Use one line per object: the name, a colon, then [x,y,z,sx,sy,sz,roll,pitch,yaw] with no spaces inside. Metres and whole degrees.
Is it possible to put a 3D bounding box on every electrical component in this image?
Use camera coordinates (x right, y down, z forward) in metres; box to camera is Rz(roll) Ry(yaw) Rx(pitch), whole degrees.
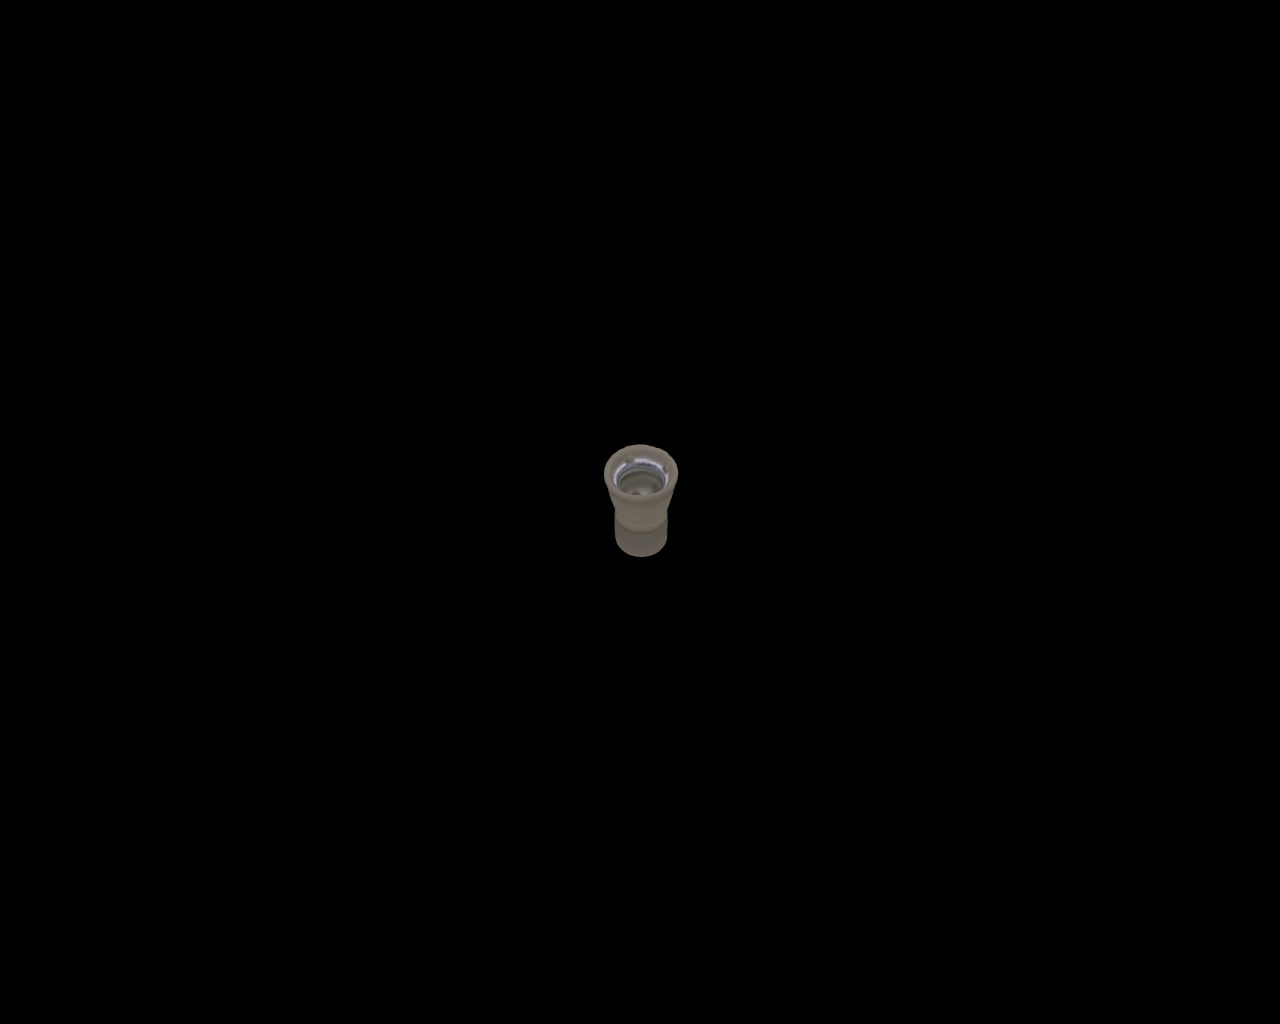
electrical component: [0.001,-0.003,0.650,0.044,0.044,0.065,0,-43,0]
